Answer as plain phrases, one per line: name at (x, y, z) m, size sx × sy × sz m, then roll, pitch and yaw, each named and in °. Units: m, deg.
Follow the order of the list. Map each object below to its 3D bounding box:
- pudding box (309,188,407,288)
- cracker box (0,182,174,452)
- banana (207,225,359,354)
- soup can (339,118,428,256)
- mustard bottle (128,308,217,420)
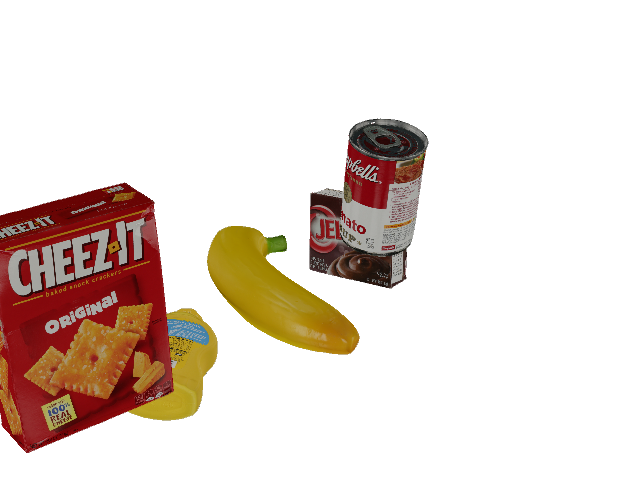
pudding box at (0.041, -0.004, 1.172) m, size 0.114 × 0.090 × 0.039 m, roll 11°, pitch 20°, yaw 32°
cracker box at (-0.230, 0.071, 1.009) m, size 0.163 × 0.214 × 0.072 m, roll -19°, pitch 29°, yaw -33°
banana at (-0.034, 0.024, 0.686) m, size 0.069 × 0.037 × 0.198 m, roll -5°, pitch 21°, yaw -14°
soup can at (0.054, -0.046, 0.931) m, size 0.068 × 0.102 × 0.068 m, roll 4°, pitch 35°, yaw -3°
mustard bottle at (-0.170, 0.132, 1.236) m, size 0.096 × 0.058 × 0.191 m, roll 5°, pitch 26°, yaw 4°
